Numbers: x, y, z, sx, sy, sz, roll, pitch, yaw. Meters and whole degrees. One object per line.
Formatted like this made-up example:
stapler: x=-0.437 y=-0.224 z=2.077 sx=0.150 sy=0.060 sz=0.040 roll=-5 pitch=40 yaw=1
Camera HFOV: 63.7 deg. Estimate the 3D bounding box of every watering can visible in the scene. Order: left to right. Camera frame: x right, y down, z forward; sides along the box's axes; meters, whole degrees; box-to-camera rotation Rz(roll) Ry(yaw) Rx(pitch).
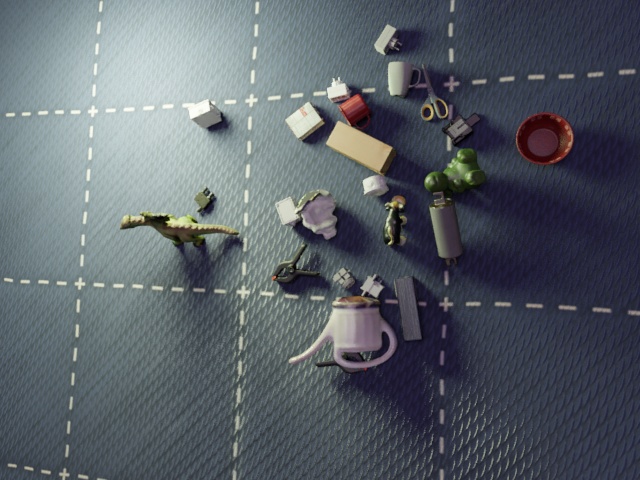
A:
watering can: x=0.075 y=0.293 z=1.632 sx=0.348 sy=0.103 sz=0.226 roll=0 pitch=81 yaw=-6

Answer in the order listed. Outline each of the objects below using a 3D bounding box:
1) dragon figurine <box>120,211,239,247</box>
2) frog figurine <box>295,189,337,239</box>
dragon figurine: x=-0.513 y=-0.052 z=1.807 sx=0.410 sy=0.241 sz=0.123 roll=0 pitch=81 yaw=19
frog figurine: x=0.005 y=-0.088 z=1.739 sx=0.137 sy=0.124 sz=0.158 roll=-45 pitch=111 yaw=-1
